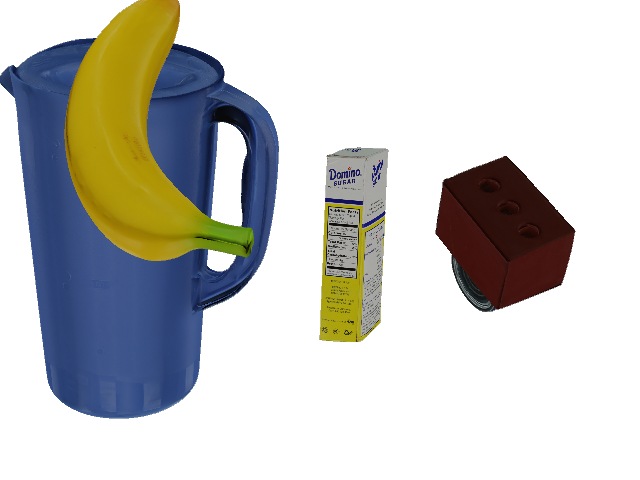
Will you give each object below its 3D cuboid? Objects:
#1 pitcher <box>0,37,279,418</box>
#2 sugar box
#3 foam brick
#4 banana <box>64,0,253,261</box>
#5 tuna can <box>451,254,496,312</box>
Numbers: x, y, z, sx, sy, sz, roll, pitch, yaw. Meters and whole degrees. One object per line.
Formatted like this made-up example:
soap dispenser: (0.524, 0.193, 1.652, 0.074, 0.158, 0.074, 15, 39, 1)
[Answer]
pitcher: (-0.123, -0.005, 0.714, 0.144, 0.243, 0.149, -11, 30, -28)
sugar box: (0.032, 0.002, 1.019, 0.048, 0.176, 0.093, 3, 9, 16)
foam brick: (0.118, -0.005, 0.690, 0.053, 0.078, 0.051, -21, -37, -20)
banana: (-0.085, -0.053, 0.498, 0.069, 0.037, 0.198, -5, 46, -16)
tuna can: (0.184, 0.036, 1.196, 0.033, 0.086, 0.086, -24, 9, -20)
